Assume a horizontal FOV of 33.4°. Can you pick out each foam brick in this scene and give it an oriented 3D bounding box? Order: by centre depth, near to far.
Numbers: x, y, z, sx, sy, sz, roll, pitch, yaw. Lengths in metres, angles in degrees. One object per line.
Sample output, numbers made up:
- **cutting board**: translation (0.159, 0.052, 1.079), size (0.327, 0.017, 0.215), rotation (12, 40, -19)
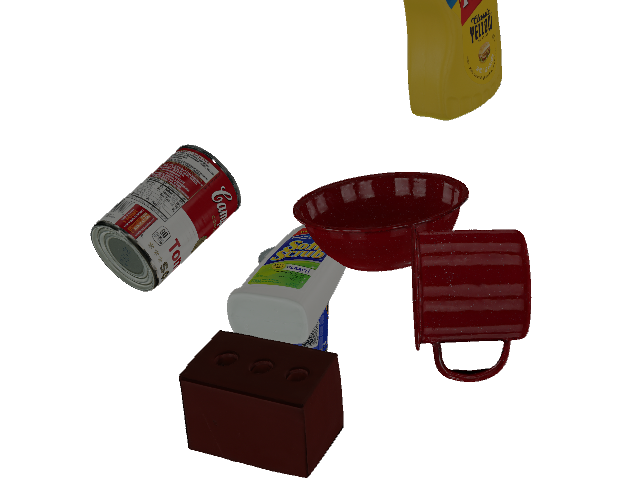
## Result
- **foam brick**: translation (-0.032, 0.091, 0.602), size (0.078, 0.051, 0.053), rotation (9, 29, 21)

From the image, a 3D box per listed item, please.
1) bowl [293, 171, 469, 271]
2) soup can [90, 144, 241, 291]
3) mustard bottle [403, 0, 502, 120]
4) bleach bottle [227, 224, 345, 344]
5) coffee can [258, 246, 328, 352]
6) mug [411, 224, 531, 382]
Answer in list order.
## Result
- **bowl**: translation (0.058, -0.014, 0.980), size (0.162, 0.055, 0.162), rotation (-7, 20, 2)
- **soup can**: translation (-0.119, -0.018, 0.826), size (0.069, 0.068, 0.102), rotation (0, 39, 49)
- **mustard bottle**: translation (0.097, -0.193, 0.792), size (0.058, 0.191, 0.096), rotation (16, 39, 35)
- **bleach bottle**: translation (-0.021, 0.027, 1.298), size (0.103, 0.068, 0.250), rotation (6, 32, 17)
- **coffee can**: translation (-0.038, 0.089, 1.523), size (0.103, 0.140, 0.103), rotation (1, 22, -1)
- **mug**: translation (0.109, 0.045, 0.781), size (0.081, 0.117, 0.093), rotation (-2, -15, 4)
